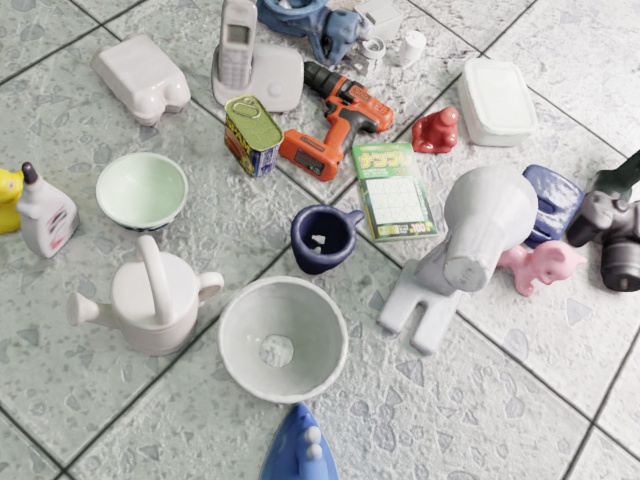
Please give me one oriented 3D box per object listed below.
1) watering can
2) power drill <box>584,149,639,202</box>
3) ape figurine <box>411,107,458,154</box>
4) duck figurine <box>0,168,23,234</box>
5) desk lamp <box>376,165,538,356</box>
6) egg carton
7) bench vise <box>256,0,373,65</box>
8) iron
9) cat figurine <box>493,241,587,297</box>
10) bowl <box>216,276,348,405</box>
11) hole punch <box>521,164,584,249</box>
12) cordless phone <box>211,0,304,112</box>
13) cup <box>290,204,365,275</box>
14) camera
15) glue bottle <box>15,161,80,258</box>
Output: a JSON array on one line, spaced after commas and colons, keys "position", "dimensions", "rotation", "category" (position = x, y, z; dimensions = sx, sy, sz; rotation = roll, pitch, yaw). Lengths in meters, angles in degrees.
[{"position": [-0.202, 0.068, 0.678], "dimensions": [0.173, 0.194, 0.101], "rotation": [-36, 76, -26], "category": "watering can"}, {"position": [0.530, -0.120, 0.933], "dimensions": [0.075, 0.208, 0.230], "rotation": [35, 61, 6], "category": "power drill"}, {"position": [0.200, -0.188, 0.958], "dimensions": [0.077, 0.092, 0.076], "rotation": [41, 62, 10], "category": "ape figurine"}, {"position": [-0.425, -0.058, 0.753], "dimensions": [0.105, 0.086, 0.077], "rotation": [-29, 73, -24], "category": "duck figurine"}, {"position": [0.190, 0.027, 0.777], "dimensions": [0.118, 0.213, 0.203], "rotation": [31, 61, 4], "category": "desk lamp"}, {"position": [-0.278, -0.253, 0.895], "dimensions": [0.107, 0.069, 0.150], "rotation": [-38, 77, -26], "category": "egg carton"}, {"position": [0.000, -0.418, 0.957], "dimensions": [0.207, 0.219, 0.121], "rotation": [13, 61, -6], "category": "bench vise"}, {"position": [-0.015, 0.297, 0.634], "dimensions": [0.119, 0.141, 0.258], "rotation": [4, 63, -11], "category": "iron"}, {"position": [0.325, 0.027, 0.863], "dimensions": [0.127, 0.117, 0.067], "rotation": [30, 61, 4], "category": "cat figurine"}, {"position": [-0.051, 0.136, 0.746], "dimensions": [0.167, 0.074, 0.167], "rotation": [5, 62, -10], "category": "bowl"}, {"position": [0.354, -0.051, 0.924], "dimensions": [0.108, 0.091, 0.101], "rotation": [30, 61, 4], "category": "hole punch"}, {"position": [-0.093, -0.288, 0.889], "dimensions": [0.148, 0.185, 0.094], "rotation": [0, 63, -13], "category": "cordless phone"}, {"position": [0.007, 0.003, 0.815], "dimensions": [0.118, 0.095, 0.091], "rotation": [-31, 74, -24], "category": "cup"}, {"position": [0.483, 0.004, 0.920], "dimensions": [0.143, 0.100, 0.137], "rotation": [21, 61, -2], "category": "camera"}, {"position": [-0.346, -0.044, 0.714], "dimensions": [0.037, 0.173, 0.078], "rotation": [25, 61, 1], "category": "glue bottle"}]
